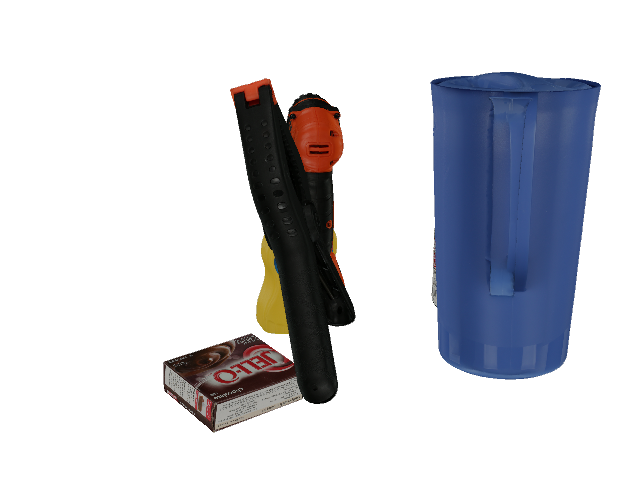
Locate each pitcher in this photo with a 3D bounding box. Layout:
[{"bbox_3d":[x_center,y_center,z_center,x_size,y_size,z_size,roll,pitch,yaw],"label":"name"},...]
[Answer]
[{"bbox_3d":[0.152,-0.013,0.867,0.149,0.243,0.145,-9,16,-33],"label":"pitcher"}]

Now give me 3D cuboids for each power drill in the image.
[{"bbox_3d":[-0.008,-0.047,1.062,0.057,0.188,0.184,-2,18,-1],"label":"power drill"}]

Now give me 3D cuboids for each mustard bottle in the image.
[{"bbox_3d":[-0.027,0.021,1.331,0.096,0.192,0.058,-6,28,-22],"label":"mustard bottle"}]

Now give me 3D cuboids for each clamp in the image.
[{"bbox_3d":[-0.017,-0.007,0.741,0.036,0.210,0.164,-15,5,9],"label":"clamp"}]

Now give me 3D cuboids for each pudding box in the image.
[{"bbox_3d":[-0.085,0.138,1.051,0.113,0.039,0.090,-17,31,-37],"label":"pudding box"}]

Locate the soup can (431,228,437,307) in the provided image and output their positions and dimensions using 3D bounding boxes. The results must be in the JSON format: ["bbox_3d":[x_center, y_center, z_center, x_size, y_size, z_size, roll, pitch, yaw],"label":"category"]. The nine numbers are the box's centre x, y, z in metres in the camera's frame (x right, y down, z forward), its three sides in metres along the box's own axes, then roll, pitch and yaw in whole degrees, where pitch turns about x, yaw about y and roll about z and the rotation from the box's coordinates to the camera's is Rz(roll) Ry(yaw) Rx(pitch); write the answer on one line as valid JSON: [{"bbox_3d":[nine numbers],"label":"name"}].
[{"bbox_3d":[0.168,0.032,1.285,0.068,0.102,0.068,-1,37,1],"label":"soup can"}]
